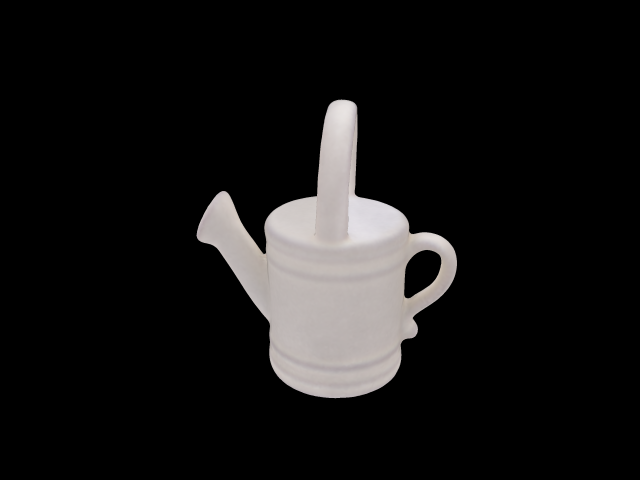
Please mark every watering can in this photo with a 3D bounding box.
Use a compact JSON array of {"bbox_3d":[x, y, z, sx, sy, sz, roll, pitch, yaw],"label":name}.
[{"bbox_3d":[0.003,0.002,0.398,0.173,0.194,0.100,-5,24,-12],"label":"watering can"}]
